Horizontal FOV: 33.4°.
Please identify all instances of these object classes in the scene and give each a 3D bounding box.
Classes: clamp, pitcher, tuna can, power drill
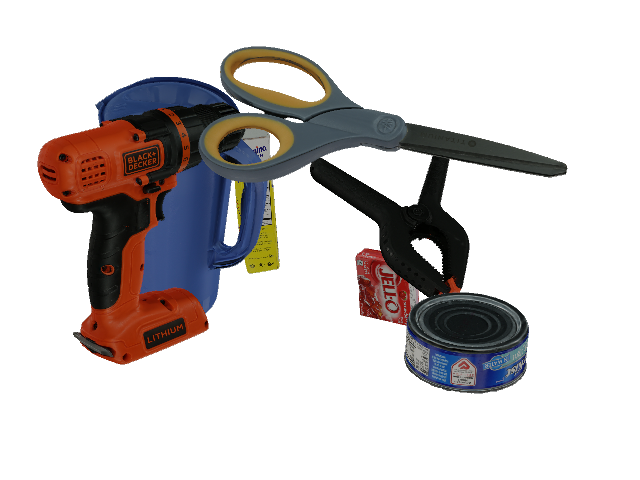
[{"bbox_3d":[0.086,-0.021,1.111,0.164,0.210,0.036,-6,-36,-15],"label":"clamp"},{"bbox_3d":[-0.143,-0.028,1.071,0.144,0.243,0.149,-8,42,-17],"label":"pitcher"},{"bbox_3d":[0.102,0.069,0.745,0.086,0.034,0.086,0,25,0],"label":"tuna can"},{"bbox_3d":[-0.131,-0.010,0.840,0.184,0.188,0.057,-20,28,-41],"label":"power drill"}]

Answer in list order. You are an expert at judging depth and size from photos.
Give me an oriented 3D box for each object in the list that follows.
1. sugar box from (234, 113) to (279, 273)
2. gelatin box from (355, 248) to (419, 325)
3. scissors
[{"bbox_3d":[-0.082,-0.058,1.313,0.048,0.176,0.093,-9,25,-7],"label":"sugar box"},{"bbox_3d":[0.084,0.058,1.331,0.073,0.089,0.030,11,32,29],"label":"gelatin box"},{"bbox_3d":[0.019,-0.047,0.572,0.202,0.096,0.016,29,-23,23],"label":"scissors"}]
